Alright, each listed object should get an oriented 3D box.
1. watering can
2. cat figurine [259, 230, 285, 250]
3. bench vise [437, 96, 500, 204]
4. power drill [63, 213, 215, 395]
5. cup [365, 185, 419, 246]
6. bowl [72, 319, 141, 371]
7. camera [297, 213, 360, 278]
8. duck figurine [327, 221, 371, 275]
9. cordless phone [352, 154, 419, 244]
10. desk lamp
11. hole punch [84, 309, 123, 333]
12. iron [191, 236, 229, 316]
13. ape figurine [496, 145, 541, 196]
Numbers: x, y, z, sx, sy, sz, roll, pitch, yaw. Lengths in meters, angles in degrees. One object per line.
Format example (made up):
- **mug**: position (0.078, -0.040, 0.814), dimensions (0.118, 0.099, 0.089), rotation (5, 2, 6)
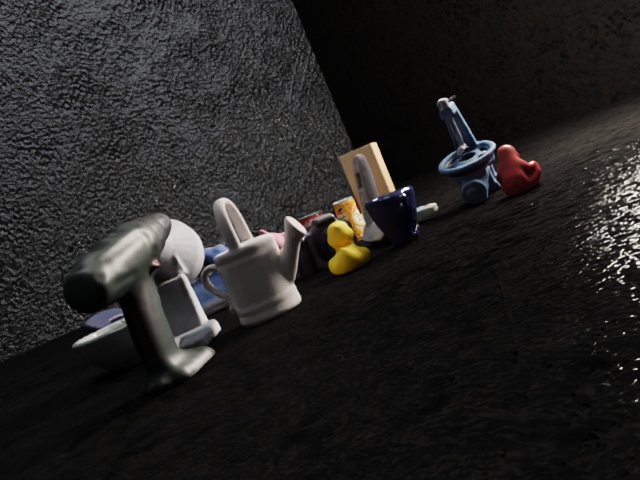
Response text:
- **watering can**: position (-0.103, 0.022, 0.874), dimensions (0.173, 0.194, 0.101), rotation (-24, 5, -12)
- **cat figurine**: position (-0.127, 0.032, 1.379), dimensions (0.127, 0.118, 0.067), rotation (-22, 5, 18)
- **bench vise**: position (0.293, -0.188, 1.192), dimensions (0.121, 0.220, 0.207), rotation (-22, 5, 9)
- **power drill**: position (-0.216, 0.075, 0.725), dimensions (0.075, 0.208, 0.230), rotation (-22, 5, 14)
- **cup**: position (0.141, -0.039, 1.006), dimensions (0.092, 0.095, 0.117), rotation (-24, 5, -11)
- **bowl**: position (-0.324, 0.174, 0.974), dimensions (0.167, 0.075, 0.167), rotation (-23, 4, 2)
- **camera**: position (0.010, 0.004, 1.124), dimensions (0.143, 0.101, 0.136), rotation (-24, 5, -11)
- **duck figurine**: position (0.041, 0.009, 0.998), dimensions (0.077, 0.086, 0.104), rotation (-23, 5, 8)
- **cordless phone**: position (0.111, -0.086, 1.142), dimensions (0.094, 0.185, 0.147), rotation (-24, 5, -15)
- **desk lamp**: position (-0.241, 0.068, 0.908), dimensions (0.118, 0.213, 0.203), rotation (-23, 5, 0)
- **hole punch**: position (-0.438, 0.190, 1.250), dimensions (0.101, 0.091, 0.109), rotation (-21, 5, 28)
- **iron**: position (-0.276, 0.097, 1.216), dimensions (0.258, 0.141, 0.118), rotation (-23, 5, -3)
- **ape figurine**: position (0.351, -0.130, 1.038), dimensions (0.076, 0.092, 0.077), rotation (-27, 6, -41)
